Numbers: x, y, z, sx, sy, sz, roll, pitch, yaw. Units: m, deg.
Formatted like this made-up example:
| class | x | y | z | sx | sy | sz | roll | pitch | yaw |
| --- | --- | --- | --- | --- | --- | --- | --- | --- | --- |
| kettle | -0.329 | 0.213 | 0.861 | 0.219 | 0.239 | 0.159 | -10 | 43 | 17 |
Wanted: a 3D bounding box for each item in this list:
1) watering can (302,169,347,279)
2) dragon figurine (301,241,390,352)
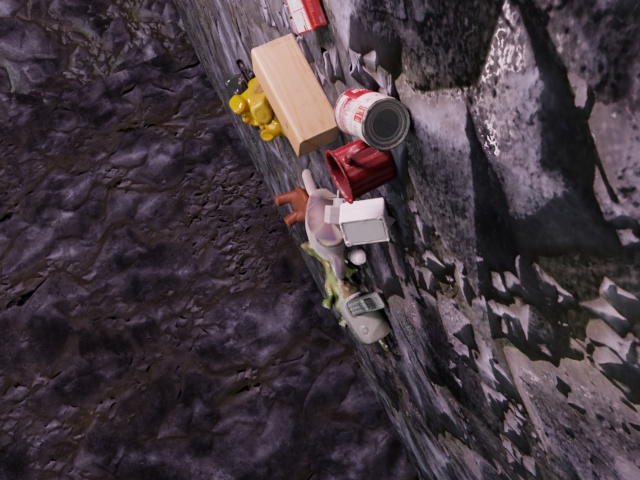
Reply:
| class | x | y | z | sx | sy | sz | roll | pitch | yaw |
| --- | --- | --- | --- | --- | --- | --- | --- | --- | --- |
| watering can | 0.004 | -0.068 | 1.354 | 0.221 | 0.104 | 0.353 | 89 | 164 | -71 |
| dragon figurine | 0.081 | 0.138 | 1.563 | 0.416 | 0.123 | 0.237 | 41 | 154 | 35 |
